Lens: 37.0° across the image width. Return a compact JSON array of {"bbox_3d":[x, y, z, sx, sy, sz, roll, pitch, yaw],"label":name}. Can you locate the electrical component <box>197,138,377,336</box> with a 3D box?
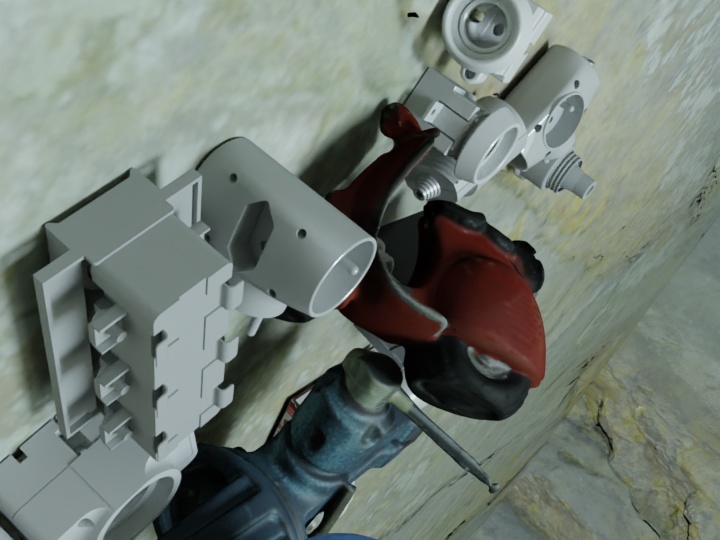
[{"bbox_3d":[-0.042,-0.006,0.484,0.043,0.077,0.079,-25,148,-54],"label":"electrical component"}]

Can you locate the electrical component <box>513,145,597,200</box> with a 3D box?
[{"bbox_3d":[0.154,-0.079,0.836,0.048,0.062,0.048,-44,161,-20],"label":"electrical component"}]

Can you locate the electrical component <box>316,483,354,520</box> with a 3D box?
[{"bbox_3d":[-0.025,0.198,0.981,0.048,0.048,0.062,-56,169,16],"label":"electrical component"}]

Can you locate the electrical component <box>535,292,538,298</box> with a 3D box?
[{"bbox_3d":[0.126,0.050,1.018,0.099,0.064,0.099,-44,161,-20],"label":"electrical component"}]

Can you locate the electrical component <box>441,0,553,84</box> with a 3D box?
[{"bbox_3d":[0.071,-0.128,0.570,0.066,0.048,0.055,-57,169,18],"label":"electrical component"}]

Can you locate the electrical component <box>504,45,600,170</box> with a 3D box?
[{"bbox_3d":[0.128,-0.102,0.743,0.077,0.044,0.079,-48,147,-7],"label":"electrical component"}]

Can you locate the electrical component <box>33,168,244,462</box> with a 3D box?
[{"bbox_3d":[-0.090,0.026,0.454,0.079,0.063,0.121,-40,159,-31],"label":"electrical component"}]

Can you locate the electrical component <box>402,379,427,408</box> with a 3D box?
[{"bbox_3d":[0.027,0.119,0.949,0.055,0.045,0.045,-41,160,-25],"label":"electrical component"}]

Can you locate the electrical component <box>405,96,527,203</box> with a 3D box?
[{"bbox_3d":[0.062,-0.069,0.667,0.081,0.043,0.043,-41,160,-28],"label":"electrical component"}]

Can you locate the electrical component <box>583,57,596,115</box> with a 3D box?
[{"bbox_3d":[0.151,-0.126,0.782,0.035,0.035,0.061,-20,143,-58],"label":"electrical component"}]

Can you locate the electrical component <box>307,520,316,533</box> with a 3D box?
[{"bbox_3d":[-0.067,0.232,0.923,0.058,0.057,0.078,-56,161,15],"label":"electrical component"}]

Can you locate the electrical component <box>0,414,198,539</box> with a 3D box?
[{"bbox_3d":[-0.126,0.099,0.522,0.089,0.056,0.050,-43,160,-24],"label":"electrical component"}]

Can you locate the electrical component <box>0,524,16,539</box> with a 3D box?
[{"bbox_3d":[-0.180,0.146,0.487,0.062,0.061,0.096,-44,169,-21],"label":"electrical component"}]

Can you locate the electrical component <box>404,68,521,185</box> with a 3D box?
[{"bbox_3d":[0.057,-0.081,0.611,0.048,0.055,0.066,-55,162,13],"label":"electrical component"}]

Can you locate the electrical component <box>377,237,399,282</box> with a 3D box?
[{"bbox_3d":[0.000,0.000,0.621,0.043,0.062,0.043,-44,161,-20],"label":"electrical component"}]
